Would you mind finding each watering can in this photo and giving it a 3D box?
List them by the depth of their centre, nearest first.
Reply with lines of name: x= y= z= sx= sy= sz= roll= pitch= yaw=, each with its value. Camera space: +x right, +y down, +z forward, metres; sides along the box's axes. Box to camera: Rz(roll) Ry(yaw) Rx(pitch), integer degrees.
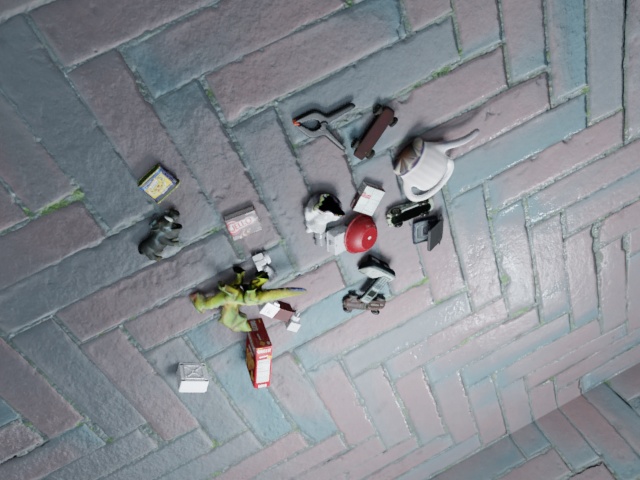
watering can: x=0.407 y=-0.298 z=1.862 sx=0.222 sy=0.106 sz=0.344 roll=26 pitch=108 yaw=-30

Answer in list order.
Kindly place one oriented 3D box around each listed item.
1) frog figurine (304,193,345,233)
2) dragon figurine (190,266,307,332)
frog figurine: x=0.006 y=-0.093 z=1.852 sx=0.138 sy=0.124 sz=0.156 roll=-8 pitch=159 yaw=-26
dragon figurine: x=-0.271 y=0.236 z=1.887 sx=0.410 sy=0.125 sz=0.238 roll=13 pitch=119 yaw=-8
